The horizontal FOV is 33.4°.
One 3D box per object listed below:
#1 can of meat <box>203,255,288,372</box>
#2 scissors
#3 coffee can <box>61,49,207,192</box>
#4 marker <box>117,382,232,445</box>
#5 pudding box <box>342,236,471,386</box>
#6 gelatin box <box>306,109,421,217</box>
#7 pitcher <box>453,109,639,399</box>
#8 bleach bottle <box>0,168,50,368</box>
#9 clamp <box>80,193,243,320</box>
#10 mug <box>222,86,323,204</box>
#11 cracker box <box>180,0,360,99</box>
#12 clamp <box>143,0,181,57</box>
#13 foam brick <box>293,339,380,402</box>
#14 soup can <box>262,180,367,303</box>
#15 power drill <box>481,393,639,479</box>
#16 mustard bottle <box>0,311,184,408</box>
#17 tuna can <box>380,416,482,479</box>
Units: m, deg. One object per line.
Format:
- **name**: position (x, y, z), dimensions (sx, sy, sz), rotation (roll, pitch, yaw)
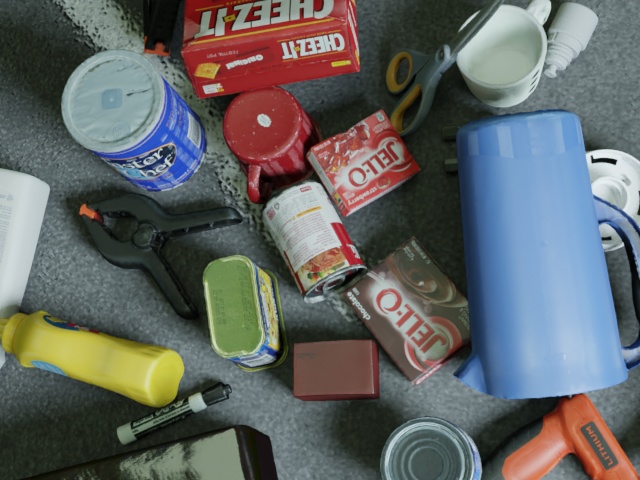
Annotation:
- **can of meat**: position (-0.072, 0.070, 1.026), dimensions (0.057, 0.084, 0.102), rotation (-13, 74, 9)
- **scissors**: position (0.111, -0.184, 1.019), dimensions (0.016, 0.202, 0.096), rotation (4, 48, -28)
- **coffee can**: position (-0.182, -0.116, 1.066), dimensions (0.103, 0.140, 0.103), rotation (-3, 76, 11)
- **marker**: position (-0.142, 0.170, 1.051), dimensions (0.121, 0.020, 0.020), rotation (-25, 73, 5)
- **pudding box**: position (0.090, 0.068, 1.015), dimensions (0.090, 0.039, 0.113), rotation (-39, 72, 1)
- **gelatin box**: position (0.043, -0.076, 1.044), dimensions (0.089, 0.030, 0.073), rotation (-29, 84, -17)
- **pitcher**: position (0.197, 0.012, 0.933), dimensions (0.145, 0.148, 0.243), rotation (-7, 89, 41)
- **bleach bottle**: position (-0.358, 0.051, 1.106), dimensions (0.103, 0.068, 0.251), rotation (10, 81, 15)
- **clamp**: position (-0.172, 0.010, 1.087), dimensions (0.172, 0.039, 0.120), rotation (12, 73, 19)
- **mug**: position (-0.052, -0.093, 1.063), dimensions (0.093, 0.081, 0.117), rotation (13, 80, 15)
- **cracker box**: position (-0.049, -0.250, 1.068), dimensions (0.164, 0.072, 0.213), rotation (-9, 50, 10)
- **clamp**: position (-0.160, -0.301, 1.119), dimensions (0.036, 0.165, 0.210), rotation (5, 84, -21)
- **foam brick**: position (0.016, 0.124, 1.011), dimensions (0.078, 0.051, 0.053), rotation (-3, 76, 11)
- **soup can**: position (-0.007, 0.001, 1.037), dimensions (0.068, 0.068, 0.102), rotation (-29, 72, 4)
- **power drill**: position (0.186, 0.235, 0.943), dimensions (0.187, 0.057, 0.184), rotation (-30, 72, 4)
- **mustard bottle**: position (-0.235, 0.110, 1.042), dimensions (0.192, 0.096, 0.058), rotation (15, 82, 13)
- **tuna can**: position (0.096, 0.198, 0.932), dimensions (0.086, 0.033, 0.086), rotation (-5, 73, 16)
